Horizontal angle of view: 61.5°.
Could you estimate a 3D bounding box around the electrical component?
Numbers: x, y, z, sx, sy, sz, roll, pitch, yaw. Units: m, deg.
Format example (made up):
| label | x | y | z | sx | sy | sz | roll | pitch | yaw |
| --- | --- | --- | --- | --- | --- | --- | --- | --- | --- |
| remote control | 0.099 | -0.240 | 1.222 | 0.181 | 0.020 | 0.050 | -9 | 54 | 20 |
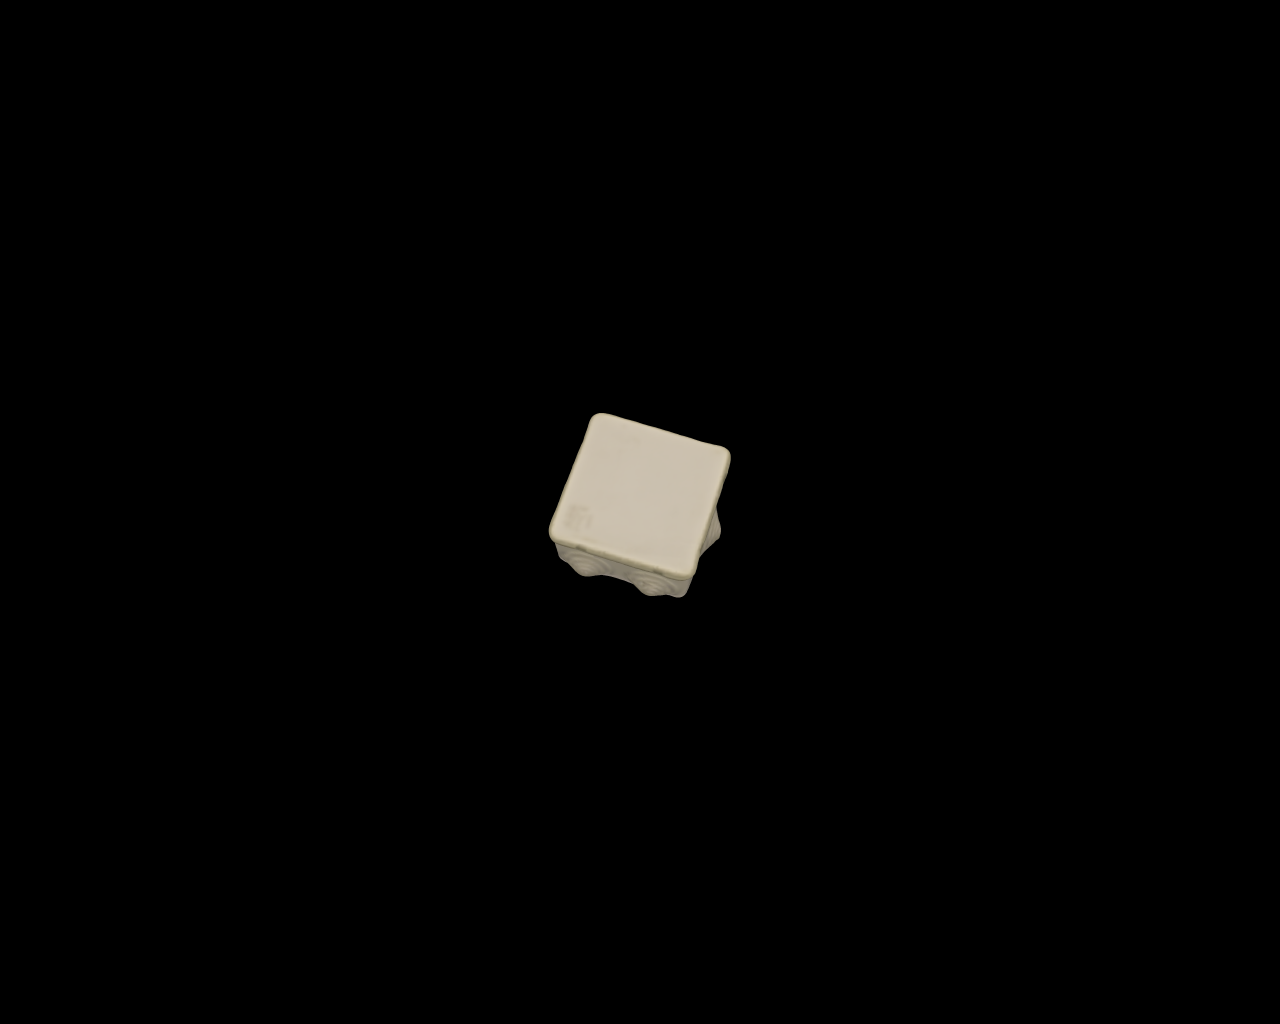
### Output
| label | x | y | z | sx | sy | sz | roll | pitch | yaw |
| --- | --- | --- | --- | --- | --- | --- | --- | --- | --- |
| electrical component | 0.001 | -0.003 | 0.650 | 0.100 | 0.100 | 0.048 | 17 | -22 | 7 |
